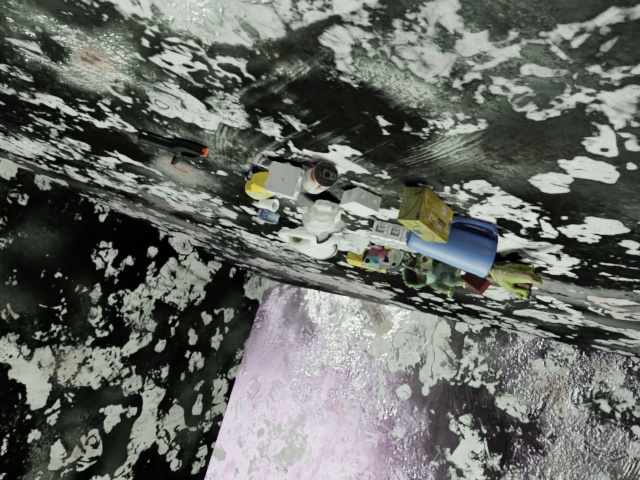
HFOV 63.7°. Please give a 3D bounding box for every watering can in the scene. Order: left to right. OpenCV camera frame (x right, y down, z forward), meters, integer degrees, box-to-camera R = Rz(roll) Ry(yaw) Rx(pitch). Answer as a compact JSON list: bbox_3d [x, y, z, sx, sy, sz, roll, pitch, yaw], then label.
[{"bbox_3d":[-0.005,0.011,2.040,0.348,0.105,0.222,8,-14,37],"label":"watering can"}]

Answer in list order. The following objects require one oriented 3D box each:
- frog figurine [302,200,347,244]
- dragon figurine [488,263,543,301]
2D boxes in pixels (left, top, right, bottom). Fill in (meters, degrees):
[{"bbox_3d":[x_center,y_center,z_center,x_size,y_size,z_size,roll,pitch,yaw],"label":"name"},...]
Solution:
[{"bbox_3d":[0.005,-0.082,1.627,0.137,0.126,0.156,-16,-41,11],"label":"frog figurine"},{"bbox_3d":[0.554,0.091,1.638,0.244,0.123,0.407,22,-4,14],"label":"dragon figurine"}]
